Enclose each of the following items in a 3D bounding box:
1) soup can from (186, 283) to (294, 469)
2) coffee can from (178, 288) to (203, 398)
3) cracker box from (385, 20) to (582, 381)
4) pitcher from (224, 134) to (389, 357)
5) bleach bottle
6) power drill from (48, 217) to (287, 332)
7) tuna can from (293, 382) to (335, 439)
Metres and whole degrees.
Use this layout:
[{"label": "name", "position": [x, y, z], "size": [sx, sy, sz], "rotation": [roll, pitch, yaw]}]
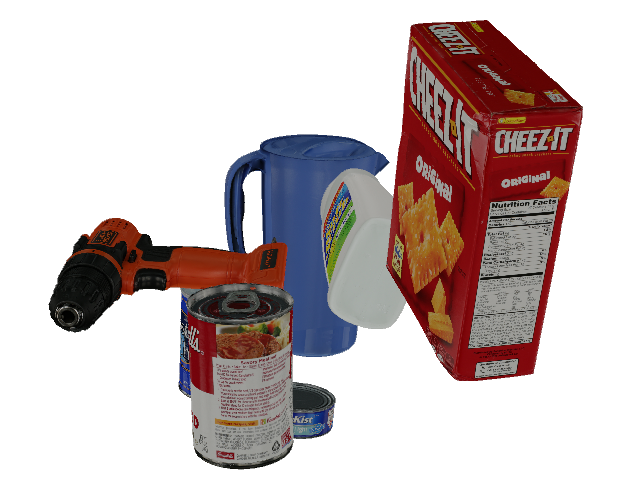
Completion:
[{"label": "soup can", "position": [-0.050, 0.086, 0.686], "size": [0.068, 0.102, 0.068], "rotation": [0, 17, 0]}, {"label": "coffee can", "position": [-0.129, 0.123, 1.367], "size": [0.103, 0.140, 0.103], "rotation": [3, 19, -1]}, {"label": "cracker box", "position": [0.108, -0.031, 0.776], "size": [0.072, 0.214, 0.164], "rotation": [-6, 32, -14]}, {"label": "pitcher", "position": [-0.017, 0.005, 1.217], "size": [0.149, 0.243, 0.144], "rotation": [10, 18, 23]}, {"label": "bleach bottle", "position": [0.035, -0.007, 1.020], "size": [0.068, 0.103, 0.251], "rotation": [19, 13, -12]}, {"label": "power drill", "position": [-0.124, 0.035, 0.909], "size": [0.187, 0.057, 0.184], "rotation": [8, 22, 0]}, {"label": "tuna can", "position": [-0.028, 0.182, 1.146], "size": [0.086, 0.034, 0.086], "rotation": [5, 12, -1]}]
